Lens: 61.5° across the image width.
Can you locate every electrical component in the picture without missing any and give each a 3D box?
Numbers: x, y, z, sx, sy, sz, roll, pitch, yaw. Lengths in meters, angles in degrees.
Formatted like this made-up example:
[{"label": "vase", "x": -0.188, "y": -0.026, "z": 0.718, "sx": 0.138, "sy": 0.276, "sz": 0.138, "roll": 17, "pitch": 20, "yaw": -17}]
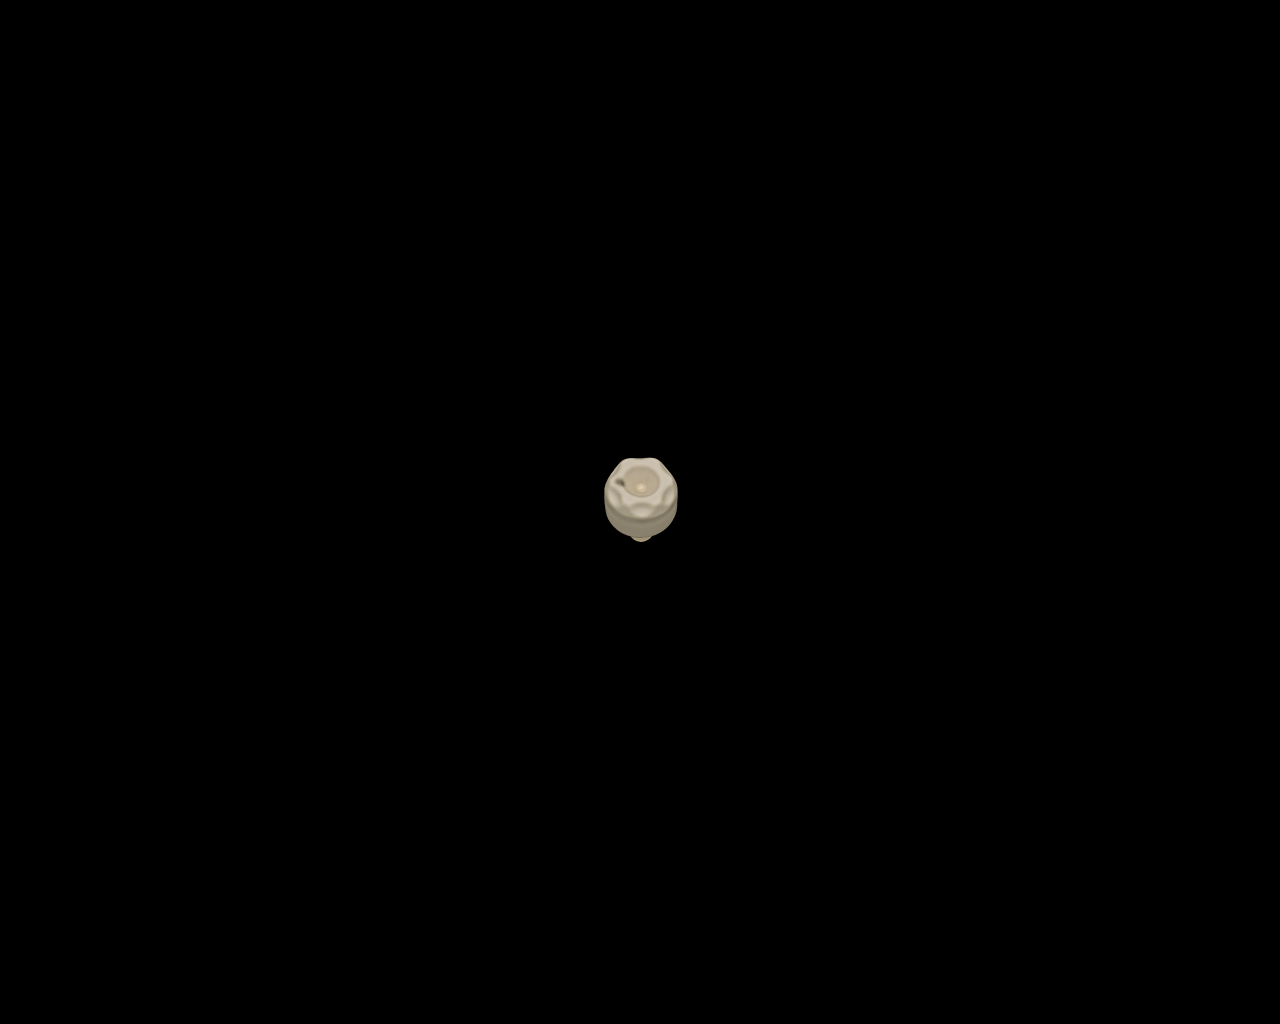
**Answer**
[{"label": "electrical component", "x": 0.001, "y": -0.003, "z": 0.650, "sx": 0.043, "sy": 0.043, "sz": 0.062, "roll": 0, "pitch": -32, "yaw": 0}]
